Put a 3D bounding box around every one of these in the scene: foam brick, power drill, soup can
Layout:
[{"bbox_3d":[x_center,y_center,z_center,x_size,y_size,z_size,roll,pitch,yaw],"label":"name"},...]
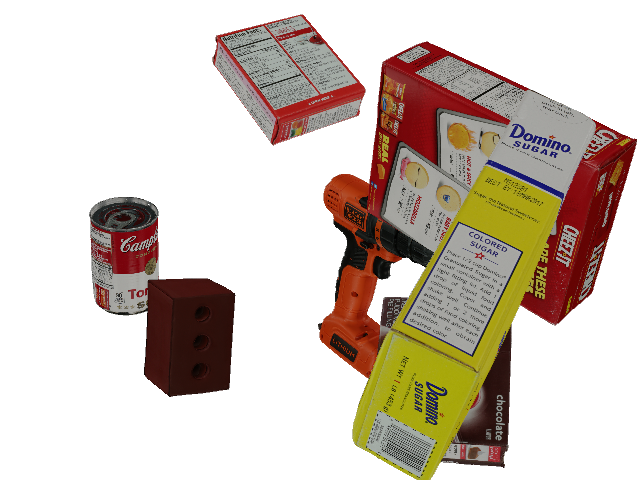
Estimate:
[{"bbox_3d":[-0.100,0.072,0.811,0.052,0.078,0.051,-3,12,-30],"label":"foam brick"},{"bbox_3d":[0.062,0.042,1.081,0.057,0.188,0.185,-8,27,-33],"label":"power drill"},{"bbox_3d":[-0.198,0.016,1.081,0.068,0.102,0.068,3,30,-2],"label":"soup can"}]

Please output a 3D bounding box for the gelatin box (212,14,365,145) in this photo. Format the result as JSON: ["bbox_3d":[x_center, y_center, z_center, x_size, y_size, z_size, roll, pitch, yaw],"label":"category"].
[{"bbox_3d":[-0.023,-0.115,0.749,0.073,0.089,0.030,-22,-31,-27],"label":"gelatin box"}]

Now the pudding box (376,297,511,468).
[{"bbox_3d":[0.084,0.094,0.725,0.090,0.113,0.039,2,-34,10],"label":"pudding box"}]

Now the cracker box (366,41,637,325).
[{"bbox_3d":[0.145,-0.053,0.911,0.214,0.164,0.072,32,47,30],"label":"cracker box"}]

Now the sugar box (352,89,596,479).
[{"bbox_3d":[0.075,0.017,0.500,0.048,0.093,0.176,28,50,12],"label":"sugar box"}]
